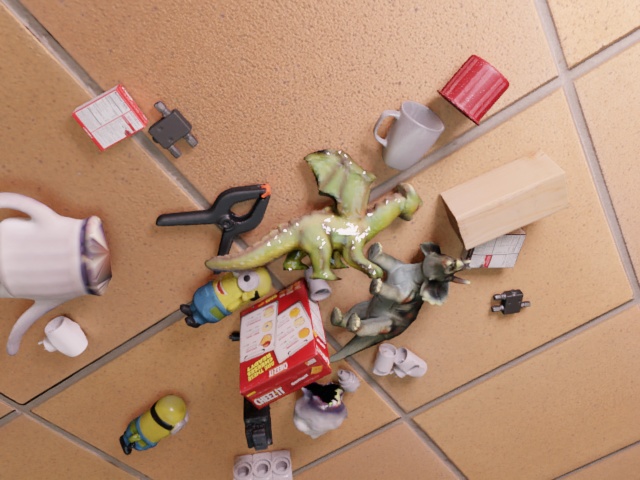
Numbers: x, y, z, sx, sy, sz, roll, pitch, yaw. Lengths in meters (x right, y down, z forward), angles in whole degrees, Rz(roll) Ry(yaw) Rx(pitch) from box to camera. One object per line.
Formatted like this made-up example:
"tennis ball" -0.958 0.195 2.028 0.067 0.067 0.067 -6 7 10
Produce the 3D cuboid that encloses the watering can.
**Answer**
"watering can" -0.487 0.068 0.916 0.224 0.106 0.340 0 123 -11

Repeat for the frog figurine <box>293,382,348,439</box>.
"frog figurine" -0.003 0.431 1.244 0.138 0.124 0.157 -2 115 -32

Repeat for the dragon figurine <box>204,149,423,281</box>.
"dragon figurine" 0.003 -0.048 0.945 0.410 0.123 0.240 2 103 -15
